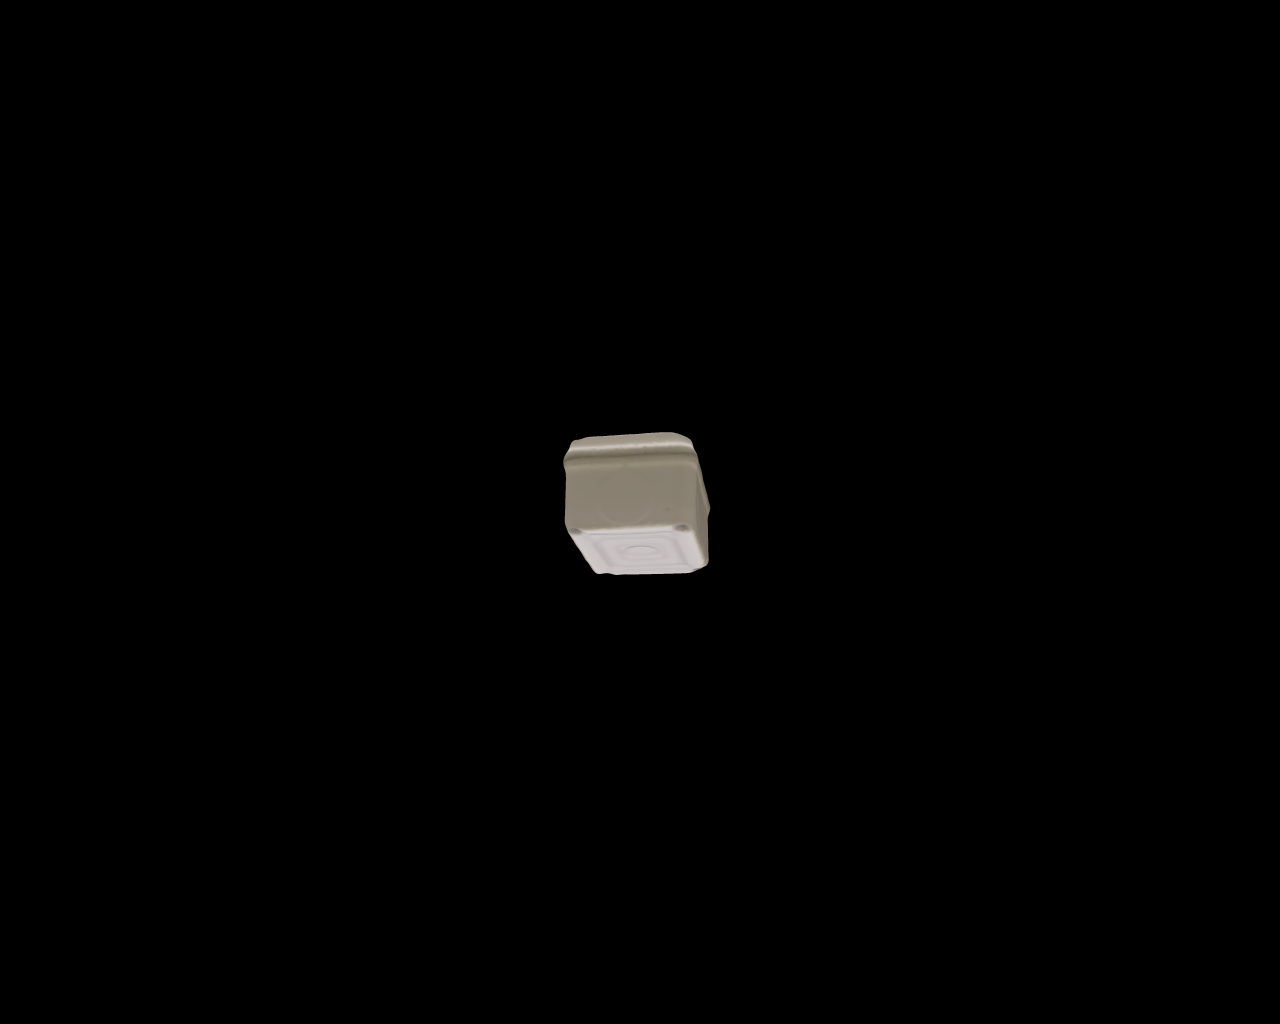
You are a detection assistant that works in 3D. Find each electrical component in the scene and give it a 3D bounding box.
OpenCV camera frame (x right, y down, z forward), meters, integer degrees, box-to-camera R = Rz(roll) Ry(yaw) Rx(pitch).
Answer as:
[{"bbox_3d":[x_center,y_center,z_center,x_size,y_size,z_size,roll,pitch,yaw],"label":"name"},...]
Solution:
[{"bbox_3d":[0.001,-0.003,0.650,0.078,0.057,0.113,-2,-18,7],"label":"electrical component"}]
